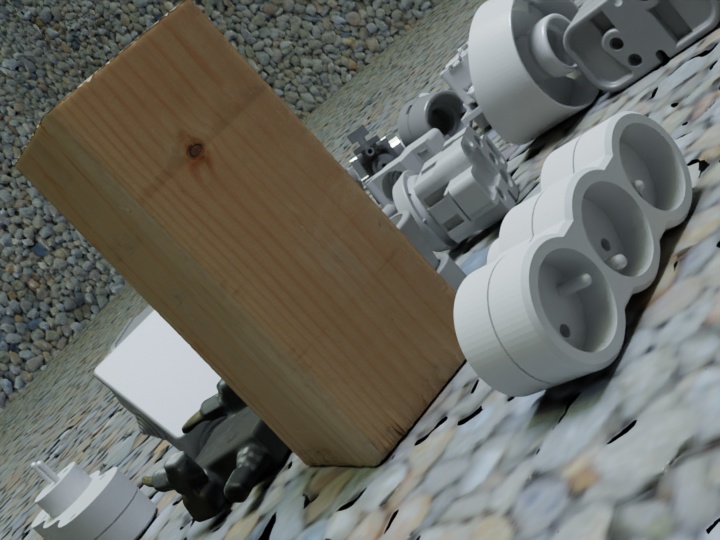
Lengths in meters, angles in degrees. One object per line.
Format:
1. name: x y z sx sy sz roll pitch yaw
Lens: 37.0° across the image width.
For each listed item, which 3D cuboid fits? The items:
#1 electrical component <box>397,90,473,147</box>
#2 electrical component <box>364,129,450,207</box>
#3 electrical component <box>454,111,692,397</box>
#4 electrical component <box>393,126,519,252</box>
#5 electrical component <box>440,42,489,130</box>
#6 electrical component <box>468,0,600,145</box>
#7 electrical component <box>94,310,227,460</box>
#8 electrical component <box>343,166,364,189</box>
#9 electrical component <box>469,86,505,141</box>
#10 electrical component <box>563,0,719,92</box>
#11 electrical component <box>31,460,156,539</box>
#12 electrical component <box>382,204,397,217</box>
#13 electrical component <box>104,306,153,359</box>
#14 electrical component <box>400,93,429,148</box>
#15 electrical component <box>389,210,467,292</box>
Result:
1. electrical component: 0.069 -0.132 0.966 0.055 0.055 0.047 -47 15 -20
2. electrical component: 0.047 -0.078 0.863 0.081 0.042 0.063 -30 15 48
3. electrical component: 0.077 -0.004 0.436 0.074 0.052 0.138 -31 16 48
4. electrical component: 0.058 -0.047 0.664 0.057 0.058 0.078 -35 13 25
5. electrical component: 0.106 -0.164 0.929 0.042 0.064 0.081 -37 13 36
6. electrical component: 0.115 -0.140 0.724 0.064 0.099 0.099 -21 23 48
7. electrical component: -0.115 0.071 0.730 0.099 0.100 0.048 -47 -30 -21
8. electrical component: -0.035 -0.063 1.000 0.080 0.080 0.051 -40 6 17
9. electrical component: 0.134 -0.155 0.831 0.100 0.048 0.099 -38 11 25
10. electrical component: 0.182 -0.164 0.676 0.095 0.053 0.059 -33 14 41
11. electrical component: -0.196 0.157 0.735 0.052 0.073 0.138 -49 12 -28
12. electrical component: 0.009 -0.029 0.831 0.035 0.035 0.061 -29 15 52
13. electrical component: -0.182 0.077 0.989 0.057 0.078 0.113 -38 11 7
14. electrical component: 0.061 -0.136 1.041 0.062 0.048 0.048 -46 8 29
15. electrical component: 0.027 0.002 0.584 0.045 0.055 0.045 -41 11 10
